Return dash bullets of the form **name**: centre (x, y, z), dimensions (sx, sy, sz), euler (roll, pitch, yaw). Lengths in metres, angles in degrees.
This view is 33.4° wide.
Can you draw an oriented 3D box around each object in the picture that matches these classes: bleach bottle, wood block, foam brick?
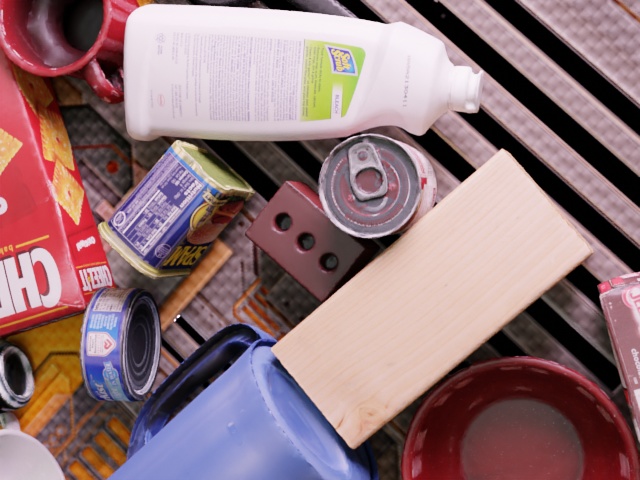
- **bleach bottle**: centre (-0.012, -0.110, 0.759), dimensions (0.251, 0.068, 0.102), euler (8, 112, 14)
- **wood block**: centre (0.080, 0.040, 0.740), dimensions (0.206, 0.090, 0.091), euler (-42, 82, 12)
- **foam brick**: centre (-0.005, 0.001, 0.778), dimensions (0.078, 0.051, 0.053), euler (40, 100, 9)

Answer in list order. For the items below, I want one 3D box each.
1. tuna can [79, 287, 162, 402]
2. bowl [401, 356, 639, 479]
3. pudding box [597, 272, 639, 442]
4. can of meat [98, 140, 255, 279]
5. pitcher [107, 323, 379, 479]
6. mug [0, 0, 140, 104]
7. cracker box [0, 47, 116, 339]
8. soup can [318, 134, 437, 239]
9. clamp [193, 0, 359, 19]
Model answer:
- **tuna can**: centre (-0.147, 0.078, 0.797), dimensions (0.034, 0.086, 0.086), euler (1, 92, 11)
- **bowl**: centre (0.140, 0.158, 0.747), dimensions (0.162, 0.055, 0.162), euler (0, 92, 13)
- **pudding box**: centre (0.217, 0.080, 0.708), dimensions (0.039, 0.090, 0.113), euler (-15, 88, 14)
- **can of meat**: centre (-0.101, -0.022, 0.775), dimensions (0.057, 0.102, 0.084), euler (43, 98, 9)
- **pitcher**: centre (-0.091, 0.184, 0.775), dimensions (0.243, 0.149, 0.145), euler (-39, 98, 15)
- **mug**: centre (-0.177, -0.154, 0.798), dimensions (0.093, 0.081, 0.117), euler (-33, 84, 12)
- **cracker box**: centre (-0.270, -0.028, 0.830), dimensions (0.164, 0.072, 0.214), euler (-17, 88, 14)
- **soup can**: centre (0.043, -0.037, 0.739), dimensions (0.068, 0.102, 0.068), euler (0, 92, 13)
- **clamp**: centre (-0.037, -0.208, 0.787), dimensions (0.210, 0.036, 0.164), euler (-5, 92, 12)
